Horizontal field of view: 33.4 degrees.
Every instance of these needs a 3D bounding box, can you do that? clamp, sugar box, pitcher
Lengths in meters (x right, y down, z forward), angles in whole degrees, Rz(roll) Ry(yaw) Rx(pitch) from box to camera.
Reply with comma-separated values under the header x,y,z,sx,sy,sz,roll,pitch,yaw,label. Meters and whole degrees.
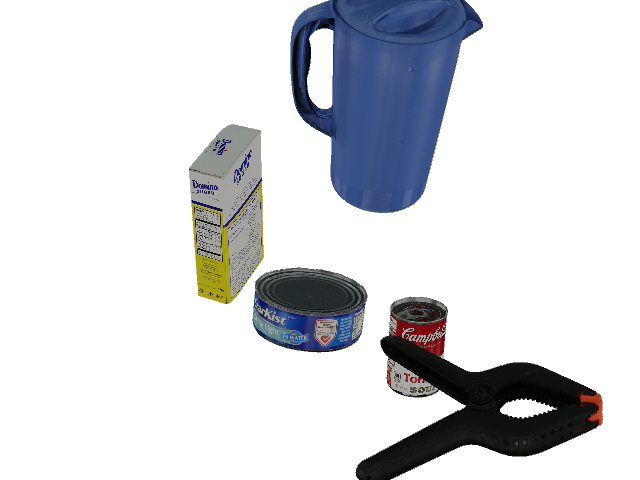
x,y,z,sx,sy,sz,roll,pitch,yaw,label
0.134,0.152,0.923,0.210,0.036,0.164,3,43,20,clamp
-0.099,-0.027,1.139,0.048,0.176,0.093,14,41,18,sugar box
0.061,-0.148,1.114,0.149,0.243,0.144,33,51,25,pitcher

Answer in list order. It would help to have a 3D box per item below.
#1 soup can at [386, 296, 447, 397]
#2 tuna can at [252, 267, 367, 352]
x,y,z,sx,sy,sz,roll,pitch,yaw,label
0.114,0.127,1.276,0.068,0.102,0.068,1,22,-1,soup can
-0.009,0.052,0.812,0.086,0.034,0.086,5,20,-2,tuna can
